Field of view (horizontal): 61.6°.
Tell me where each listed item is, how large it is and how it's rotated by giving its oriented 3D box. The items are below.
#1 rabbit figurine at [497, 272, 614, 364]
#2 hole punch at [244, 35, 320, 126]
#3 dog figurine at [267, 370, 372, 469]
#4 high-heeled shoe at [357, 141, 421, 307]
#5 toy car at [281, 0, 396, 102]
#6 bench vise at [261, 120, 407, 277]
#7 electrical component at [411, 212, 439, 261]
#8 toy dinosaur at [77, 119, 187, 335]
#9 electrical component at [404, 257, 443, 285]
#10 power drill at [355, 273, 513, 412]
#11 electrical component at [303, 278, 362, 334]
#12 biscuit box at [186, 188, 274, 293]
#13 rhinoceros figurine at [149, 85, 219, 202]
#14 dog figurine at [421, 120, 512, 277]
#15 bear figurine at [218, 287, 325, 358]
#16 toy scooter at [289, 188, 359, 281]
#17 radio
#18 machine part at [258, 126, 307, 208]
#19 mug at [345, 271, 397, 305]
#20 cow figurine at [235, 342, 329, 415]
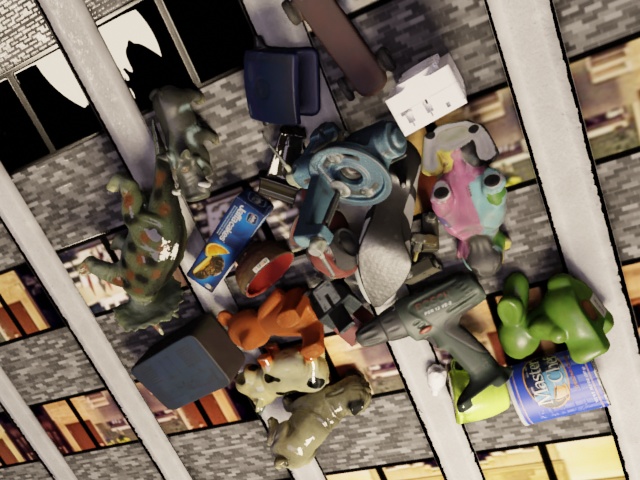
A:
[{"bbox_3d":[0.354,0.136,0.870,0.159,0.121,0.170,47,130,-5],"label":"rabbit figurine"},{"bbox_3d":[-0.065,-0.236,0.825,0.116,0.092,0.142,5,118,16],"label":"hole punch"},{"bbox_3d":[0.003,0.344,1.021,0.190,0.172,0.121,-35,112,32],"label":"dog figurine"},{"bbox_3d":[0.106,-0.029,0.842,0.086,0.145,0.248,12,117,-1],"label":"high-heeled shoe"},{"bbox_3d":[0.028,-0.301,0.790,0.089,0.053,0.202,-35,105,20],"label":"toy car"},{"bbox_3d":[0.010,-0.077,0.764,0.224,0.240,0.128,-4,142,34],"label":"bench vise"},{"bbox_3d":[0.168,-0.005,0.865,0.045,0.102,0.078,-3,90,8],"label":"electrical component"},{"bbox_3d":[-0.299,0.010,0.952,0.192,0.131,0.404,33,121,9],"label":"toy dinosaur"},{"bbox_3d":[0.168,0.051,0.893,0.063,0.094,0.021,-32,66,24],"label":"electrical component"},{"bbox_3d":[0.202,0.180,0.904,0.232,0.086,0.207,-36,73,6],"label":"power drill"},{"bbox_3d":[0.030,0.112,0.913,0.075,0.119,0.047,-45,137,5],"label":"electrical component"},{"bbox_3d":[-0.163,0.001,0.967,0.063,0.059,0.202,36,117,-3],"label":"biscuit box"},{"bbox_3d":[-0.220,-0.158,0.883,0.073,0.112,0.190,-10,102,16],"label":"rhinoceros figurine"},{"bbox_3d":[0.234,-0.052,0.828,0.109,0.191,0.219,-15,143,16],"label":"dog figurine"},{"bbox_3d":[-0.095,0.162,0.985,0.196,0.132,0.120,-23,116,16],"label":"bear figurine"},{"bbox_3d":[-0.002,-0.003,0.896,0.135,0.075,0.184,-50,53,44],"label":"toy scooter"},{"bbox_3d":[-0.264,0.250,1.077,0.229,0.073,0.131,-32,103,36],"label":"radio"},{"bbox_3d":[-0.060,-0.125,0.899,0.084,0.039,0.138,24,118,8],"label":"machine part"},{"bbox_3d":[0.088,0.058,0.921,0.110,0.081,0.107,-3,117,21],"label":"mug"},{"bbox_3d":[-0.075,0.269,1.054,0.195,0.085,0.127,-11,104,17],"label":"cow figurine"}]
